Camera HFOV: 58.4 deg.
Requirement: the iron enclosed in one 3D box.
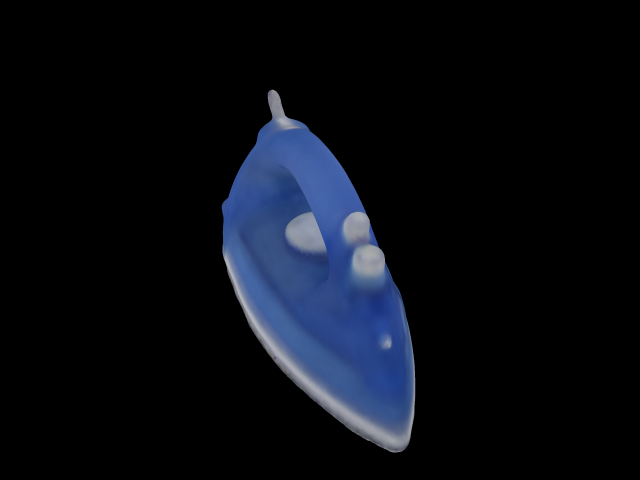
[{"bbox_3d":[0.004,0.001,0.400,0.119,0.141,0.257,-13,38,-18],"label":"iron"}]
